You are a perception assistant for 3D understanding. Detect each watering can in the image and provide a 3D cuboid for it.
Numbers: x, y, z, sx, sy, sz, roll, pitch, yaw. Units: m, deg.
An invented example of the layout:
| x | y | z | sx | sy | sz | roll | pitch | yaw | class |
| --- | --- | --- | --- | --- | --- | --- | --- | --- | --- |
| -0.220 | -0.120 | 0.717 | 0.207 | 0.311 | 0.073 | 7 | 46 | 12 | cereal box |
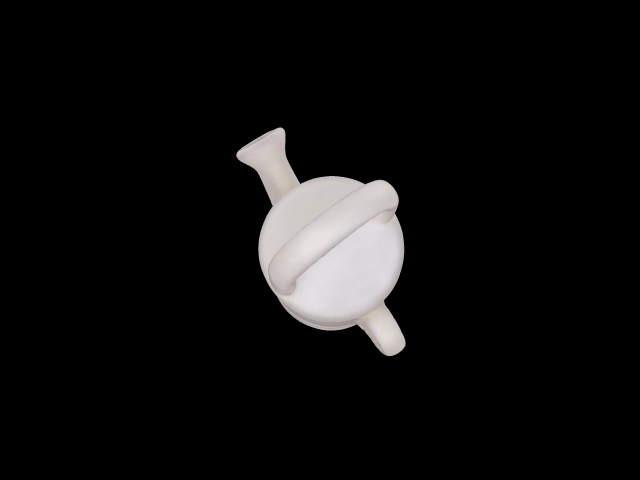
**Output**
| x | y | z | sx | sy | sz | roll | pitch | yaw | class |
| --- | --- | --- | --- | --- | --- | --- | --- | --- | --- |
| 0.002 | 0.003 | 0.400 | 0.172 | 0.194 | 0.101 | 33 | 80 | 7 | watering can |
